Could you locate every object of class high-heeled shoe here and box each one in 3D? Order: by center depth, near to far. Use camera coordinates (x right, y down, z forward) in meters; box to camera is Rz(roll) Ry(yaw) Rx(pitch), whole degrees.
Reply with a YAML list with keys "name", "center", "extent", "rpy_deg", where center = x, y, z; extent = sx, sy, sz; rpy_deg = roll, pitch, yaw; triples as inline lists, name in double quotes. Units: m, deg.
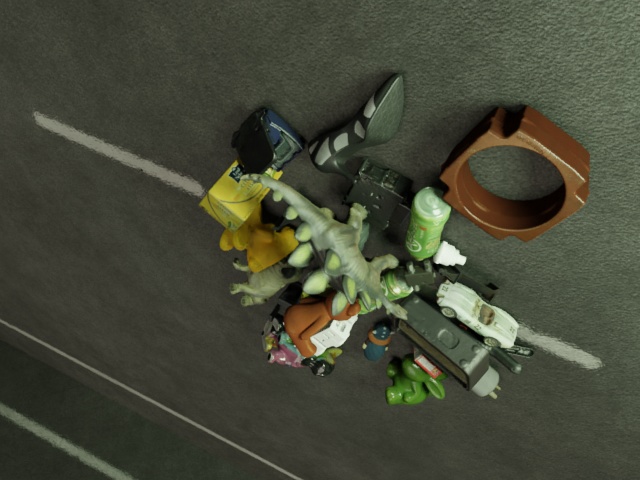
- name: "high-heeled shoe"
  center: [0.059, -0.217, 0.984]
  extent: [0.145, 0.086, 0.248]
  rpy_deg: [49, 129, 30]

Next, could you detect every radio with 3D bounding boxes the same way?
- name: "radio"
  center: [0.266, 0.224, 1.204]
  extent: [0.230, 0.073, 0.131]
  rpy_deg: [38, 165, 28]

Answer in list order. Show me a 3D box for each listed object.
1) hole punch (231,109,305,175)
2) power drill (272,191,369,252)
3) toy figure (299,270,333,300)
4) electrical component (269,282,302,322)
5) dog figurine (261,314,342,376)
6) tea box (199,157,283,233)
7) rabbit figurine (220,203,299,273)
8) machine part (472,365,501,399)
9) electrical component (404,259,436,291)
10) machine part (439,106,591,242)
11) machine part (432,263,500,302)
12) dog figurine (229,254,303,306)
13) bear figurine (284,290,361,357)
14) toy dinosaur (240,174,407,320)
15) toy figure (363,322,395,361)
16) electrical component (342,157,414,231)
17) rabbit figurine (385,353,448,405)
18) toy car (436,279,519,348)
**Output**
- name: "hole punch"
  center: [-0.106, -0.195, 1.094]
  extent: [0.142, 0.092, 0.115]
  rpy_deg: [-33, 80, 51]
- name: "power drill"
  center: [-0.003, -0.004, 1.219]
  extent: [0.207, 0.086, 0.232]
  rpy_deg: [36, 140, 1]
- name: "toy figure"
  center: [-0.009, 0.150, 1.383]
  extent: [0.089, 0.082, 0.180]
  rpy_deg: [4, 131, -7]
- name: "electrical component"
  center: [-0.088, 0.172, 1.429]
  extent: [0.048, 0.119, 0.074]
  rpy_deg: [24, 138, 11]
- name: "dog figurine"
  center: [-0.049, 0.314, 1.567]
  extent: [0.219, 0.192, 0.108]
  rpy_deg: [21, 107, -25]
- name: "tea box"
  center: [-0.166, -0.110, 1.142]
  extent: [0.098, 0.170, 0.068]
  rpy_deg: [39, 142, -11]
- name: "rabbit figurine"
  center: [-0.160, -0.019, 1.271]
  extent: [0.122, 0.162, 0.173]
  rpy_deg: [-2, 114, 51]
- name: "machine part"
  center: [0.350, 0.301, 1.309]
  extent: [0.243, 0.079, 0.079]
  rpy_deg: [40, 141, -8]
- name: "electrical component"
  center: [0.210, 0.074, 1.120]
  extent: [0.063, 0.021, 0.093]
  rpy_deg: [-7, 137, 15]
- name: "machine part"
  center: [0.320, -0.106, 0.891]
  extent: [0.201, 0.087, 0.201]
  rpy_deg: [37, 141, -3]
- name: "machine part"
  center: [0.303, 0.084, 1.122]
  extent: [0.139, 0.039, 0.084]
  rpy_deg: [25, -178, -3]
- name: "dog figurine"
  center: [-0.118, 0.108, 1.410]
  extent: [0.191, 0.121, 0.172]
  rpy_deg: [-6, 162, 17]
- name: "bear figurine"
  center: [0.017, 0.180, 1.282]
  extent: [0.196, 0.120, 0.131]
  rpy_deg: [-21, 134, 10]
- name: "toy dinosaur"
  center: [0.028, 0.016, 1.032]
  extent: [0.105, 0.198, 0.471]
  rpy_deg: [-25, 118, 37]
- name: "toy figure"
  center: [0.151, 0.262, 1.414]
  extent: [0.058, 0.064, 0.154]
  rpy_deg: [55, 149, 34]
- name: "electrical component"
  center: [0.121, -0.085, 1.068]
  extent: [0.134, 0.058, 0.114]
  rpy_deg: [29, 143, 4]
- name: "rabbit figurine"
  center: [0.251, 0.365, 1.406]
  extent: [0.159, 0.121, 0.170]
  rpy_deg: [15, 141, 11]
- name: "toy car"
  center: [0.340, 0.159, 1.167]
  extent: [0.202, 0.073, 0.056]
  rpy_deg: [35, 145, -4]
